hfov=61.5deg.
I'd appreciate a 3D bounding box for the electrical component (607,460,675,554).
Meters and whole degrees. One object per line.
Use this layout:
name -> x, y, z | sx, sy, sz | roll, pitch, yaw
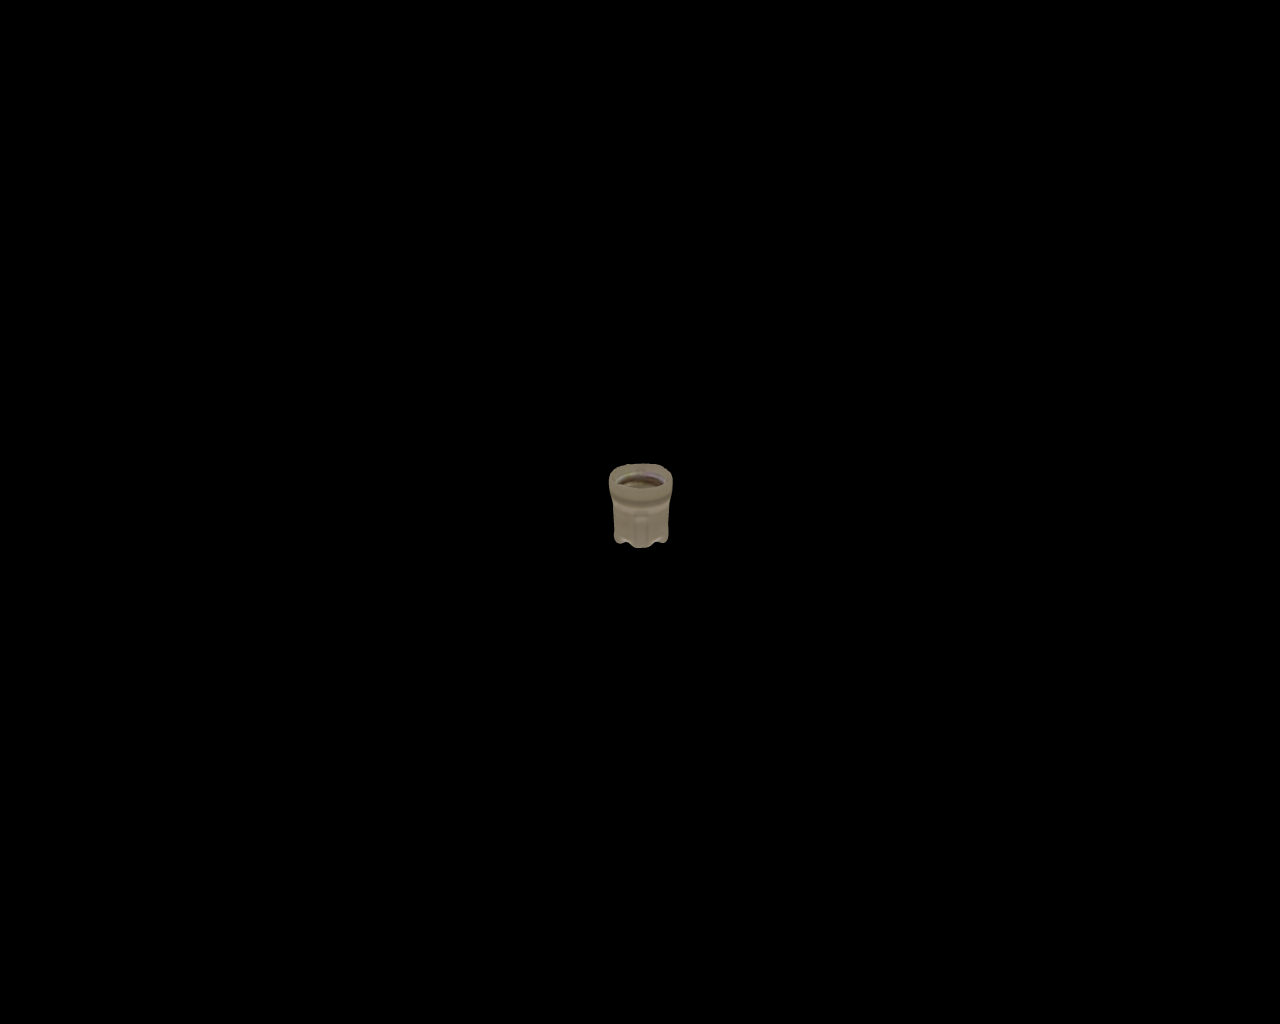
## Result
electrical component -> 0.001, -0.003, 0.650 | 0.040, 0.046, 0.040 | 0, 28, 0
